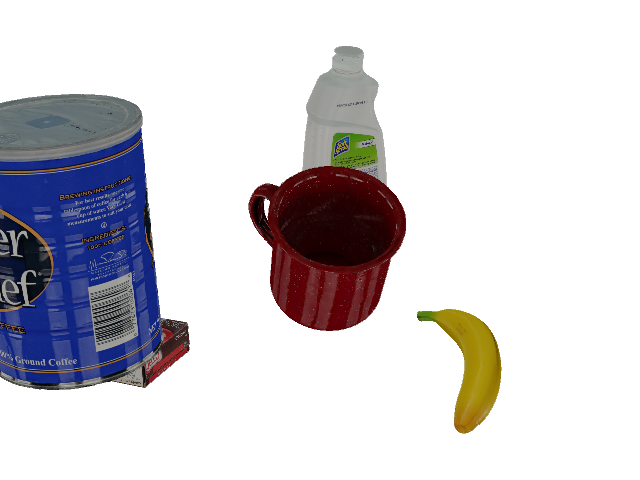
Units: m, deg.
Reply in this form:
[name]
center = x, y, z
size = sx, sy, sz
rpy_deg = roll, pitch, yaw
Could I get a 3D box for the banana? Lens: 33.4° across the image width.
[banana]
center = 0.153, 0.125, 1.103
size = 0.070, 0.037, 0.198
rpy_deg = -27, 29, 8

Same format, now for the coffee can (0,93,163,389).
[coffee can]
center = -0.146, -0.002, 0.604
size = 0.103, 0.140, 0.103
rpy_deg = -2, 23, 1

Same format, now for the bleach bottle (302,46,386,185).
[bleach bottle]
center = 0.030, -0.083, 1.129
size = 0.102, 0.251, 0.068
rpy_deg = -15, 35, -28

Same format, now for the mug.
[mug]
center = -0.003, 0.003, 0.744
size = 0.117, 0.081, 0.093
rpy_deg = 30, 54, 17

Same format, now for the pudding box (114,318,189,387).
[pudding box]
center = -0.205, 0.109, 1.097
size = 0.114, 0.039, 0.089
rpy_deg = 5, 20, 23
